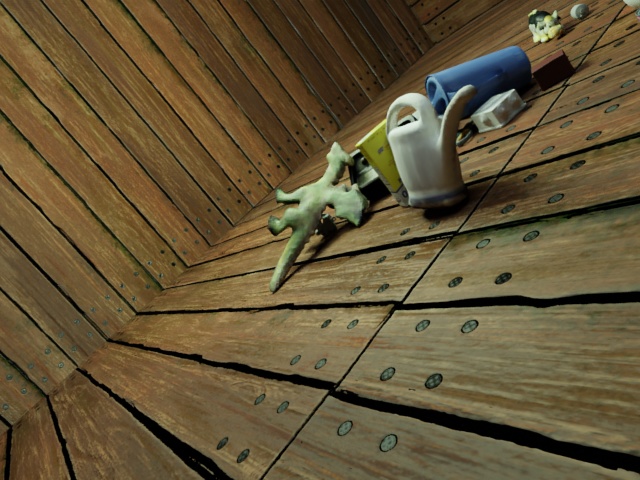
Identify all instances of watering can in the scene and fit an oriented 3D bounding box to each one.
[{"bbox_3d":[0.204,-0.160,0.929,0.104,0.222,0.349,-23,11,-10],"label":"watering can"}]

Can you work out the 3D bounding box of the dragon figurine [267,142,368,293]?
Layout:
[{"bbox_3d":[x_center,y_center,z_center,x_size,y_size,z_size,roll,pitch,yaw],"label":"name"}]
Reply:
[{"bbox_3d":[0.004,-0.065,1.299,0.241,0.120,0.419,-11,58,32],"label":"dragon figurine"}]

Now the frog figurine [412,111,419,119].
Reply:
[{"bbox_3d":[0.296,-0.320,1.418,0.162,0.122,0.135,-59,2,-28],"label":"frog figurine"}]
